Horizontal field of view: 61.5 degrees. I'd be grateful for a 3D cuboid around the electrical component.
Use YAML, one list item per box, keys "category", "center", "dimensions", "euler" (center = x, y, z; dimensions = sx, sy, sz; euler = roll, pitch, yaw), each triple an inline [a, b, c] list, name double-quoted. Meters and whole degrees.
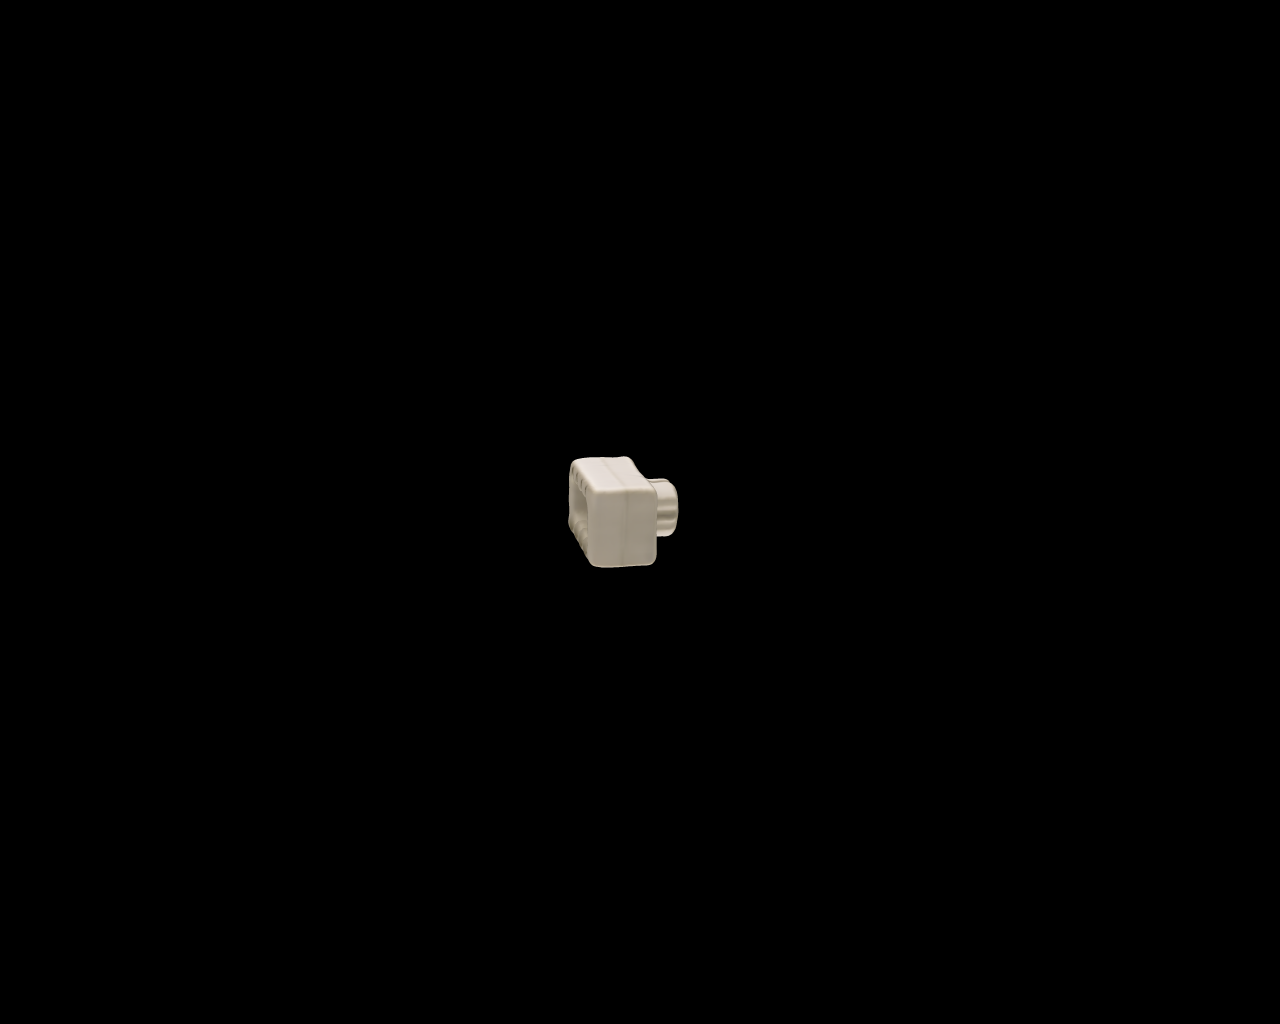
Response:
- category: "electrical component"
  center: [0.001, -0.003, 0.650]
  dimensions: [0.076, 0.047, 0.083]
  euler: [-3, 16, -11]
